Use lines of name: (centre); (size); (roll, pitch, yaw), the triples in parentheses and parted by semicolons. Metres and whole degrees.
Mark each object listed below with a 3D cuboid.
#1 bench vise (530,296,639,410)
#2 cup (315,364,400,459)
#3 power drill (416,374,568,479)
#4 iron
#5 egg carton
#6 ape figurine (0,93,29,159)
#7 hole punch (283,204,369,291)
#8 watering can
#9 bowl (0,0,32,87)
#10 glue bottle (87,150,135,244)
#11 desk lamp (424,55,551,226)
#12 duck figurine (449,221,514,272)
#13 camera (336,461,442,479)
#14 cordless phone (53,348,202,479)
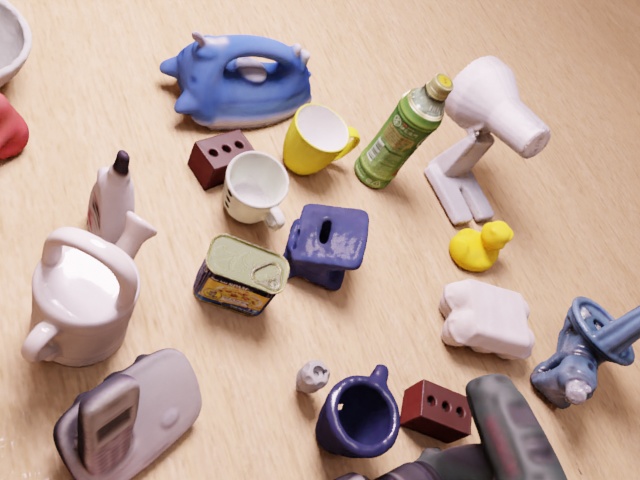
bench vise: (0.425, 0.155, 0.833); (0.121, 0.219, 0.207); (29, 51, -8)
cup: (0.038, 0.206, 0.678); (0.092, 0.094, 0.118); (34, 51, -4)
power drill: (0.192, 0.278, 0.639); (0.076, 0.208, 0.229); (4, 59, -25)
iron: (-0.099, -0.257, 0.870); (0.259, 0.141, 0.118); (-11, 66, -32)
egg carton: (0.250, 0.121, 0.860); (0.151, 0.069, 0.107); (15, 54, -19)
ape figurine: (-0.386, -0.141, 0.677); (0.076, 0.092, 0.077); (5, 58, -25)
hole punch: (0.007, 0.003, 0.793); (0.101, 0.091, 0.108); (22, 53, -14)
watering can: (-0.231, 0.042, 0.576); (0.101, 0.193, 0.173); (16, 54, -18)
bowl: (-0.453, -0.240, 0.716); (0.168, 0.074, 0.167); (14, 55, -20)
glue bottle: (-0.232, -0.047, 0.646); (0.037, 0.173, 0.078); (-13, 67, -33)
desk lamp: (0.275, -0.166, 0.962); (0.118, 0.213, 0.203); (-11, 66, -32)
duck figurine: (0.270, 0.002, 0.935); (0.105, 0.086, 0.077); (-8, 64, -31)
camera: (0.086, 0.313, 0.631); (0.137, 0.100, 0.143); (-14, 67, -33)
cordless phone: (-0.171, 0.155, 0.542); (0.094, 0.184, 0.148); (47, 51, 6)
